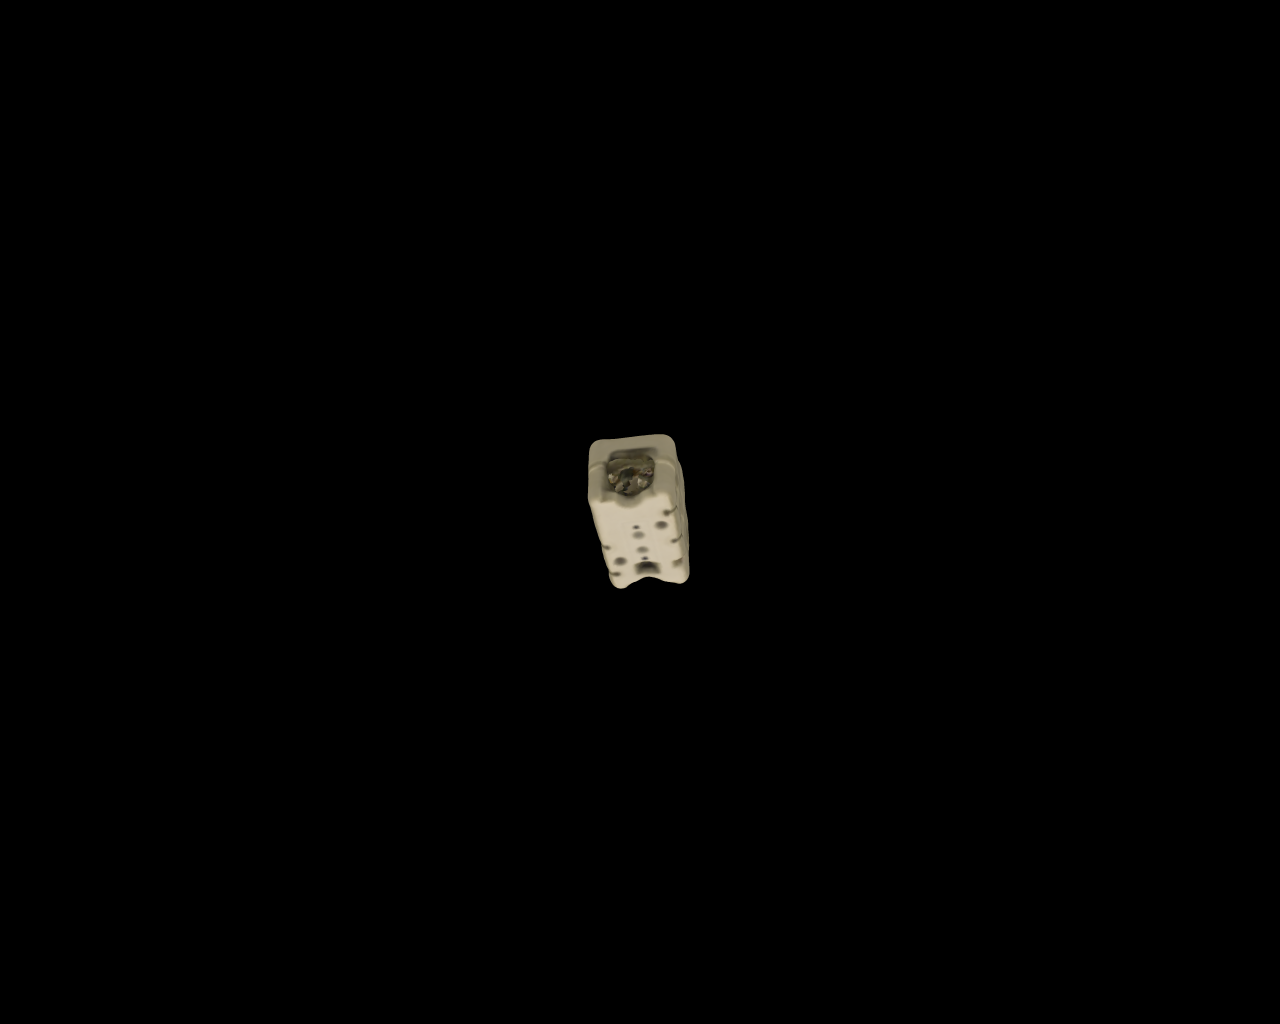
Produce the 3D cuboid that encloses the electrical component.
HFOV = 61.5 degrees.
[{"bbox_3d":[0.001,-0.003,0.650,0.050,0.056,0.089,-5,-40,6],"label":"electrical component"}]
